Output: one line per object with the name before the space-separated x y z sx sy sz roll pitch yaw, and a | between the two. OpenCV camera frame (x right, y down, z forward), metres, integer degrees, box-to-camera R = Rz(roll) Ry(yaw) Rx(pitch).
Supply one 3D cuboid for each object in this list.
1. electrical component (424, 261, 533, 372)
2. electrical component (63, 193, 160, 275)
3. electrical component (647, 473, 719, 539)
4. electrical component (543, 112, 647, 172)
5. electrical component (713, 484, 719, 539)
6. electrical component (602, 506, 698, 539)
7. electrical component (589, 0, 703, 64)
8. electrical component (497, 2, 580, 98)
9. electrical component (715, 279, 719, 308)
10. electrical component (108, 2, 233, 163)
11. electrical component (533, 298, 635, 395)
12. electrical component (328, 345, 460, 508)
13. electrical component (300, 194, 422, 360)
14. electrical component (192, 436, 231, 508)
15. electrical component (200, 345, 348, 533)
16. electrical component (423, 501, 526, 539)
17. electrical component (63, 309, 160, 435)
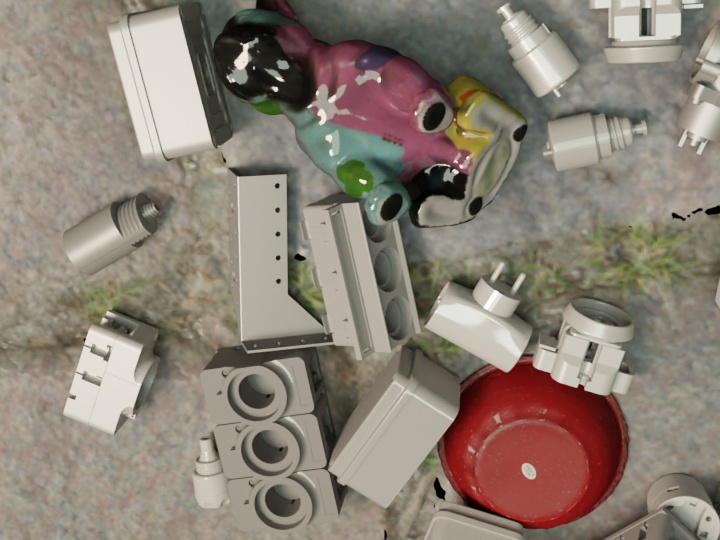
electrical component | 0.104 0.031 0.866 0.077 0.043 0.079 29 108 -1
electrical component | -0.201 -0.033 0.893 0.081 0.043 0.043 -28 100 15
electrical component | 0.265 0.201 0.889 0.055 0.047 0.055 2 106 8
electrical component | 0.178 -0.100 0.818 0.078 0.040 0.040 -11 104 11
electrical component | 0.320 0.206 0.878 0.050 0.055 0.089 11 107 5
electrical component | 0.212 0.288 0.886 0.105 0.060 0.186 43 126 -5
electrical component | 0.207 -0.180 0.781 0.078 0.058 0.057 -1 103 9
electrical component | 0.130 -0.166 0.806 0.040 0.040 0.078 -36 98 16
electrical component | 0.304 0.010 0.802 0.054 0.095 0.059 8 107 6
electrical component | -0.145 -0.146 0.834 0.057 0.078 0.113 -11 104 9
electrical component | 0.183 0.059 0.855 0.078 0.058 0.057 16 111 4
electrical component | 0.028 0.127 0.888 0.057 0.078 0.113 33 108 -5
electrical component | 0.000 0.000 0.858 0.063 0.079 0.121 -1 108 39
electrical component | -0.132 0.177 0.949 0.035 0.035 0.061 -5 103 10
electrical component | -0.072 0.141 0.915 0.089 0.061 0.150 -9 105 11
electrical component | 0.087 0.251 0.901 0.078 0.057 0.113 16 140 4
electrical component | -0.210 0.089 0.926 0.056 0.050 0.089 22 108 2
